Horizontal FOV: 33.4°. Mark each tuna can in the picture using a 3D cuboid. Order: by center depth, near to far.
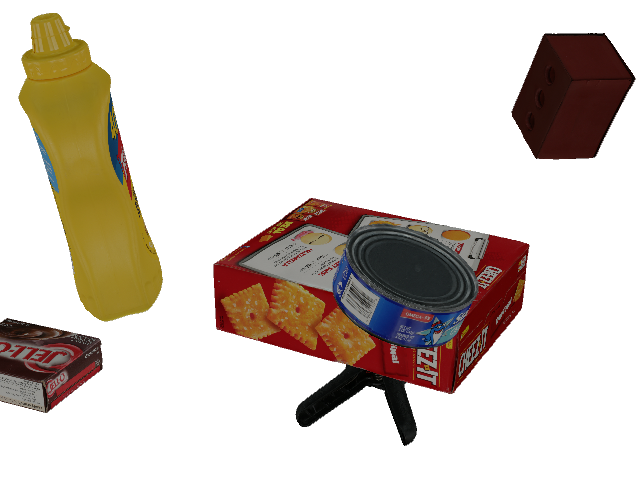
[{"bbox_3d":[0.051,0.028,0.657,0.086,0.034,0.086,15,31,-9],"label":"tuna can"}]

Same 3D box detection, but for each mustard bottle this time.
[{"bbox_3d":[-0.150,-0.051,0.684,0.058,0.191,0.096,-14,27,-6],"label":"mustard bottle"}]

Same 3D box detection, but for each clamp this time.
[{"bbox_3d":[0.064,0.136,1.064,0.120,0.039,0.171,18,48,23],"label":"clamp"}]

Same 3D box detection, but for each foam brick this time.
[{"bbox_3d":[0.179,-0.103,0.766,0.051,0.053,0.078,-5,-41,-18],"label":"foam brick"}]

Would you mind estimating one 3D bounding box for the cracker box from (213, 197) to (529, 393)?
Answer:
[{"bbox_3d":[0.044,0.040,0.886,0.214,0.072,0.163,13,27,26],"label":"cracker box"}]

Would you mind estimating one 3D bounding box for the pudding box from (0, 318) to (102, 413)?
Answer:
[{"bbox_3d":[-0.274,0.115,0.993,0.114,0.039,0.089,7,22,22],"label":"pudding box"}]
